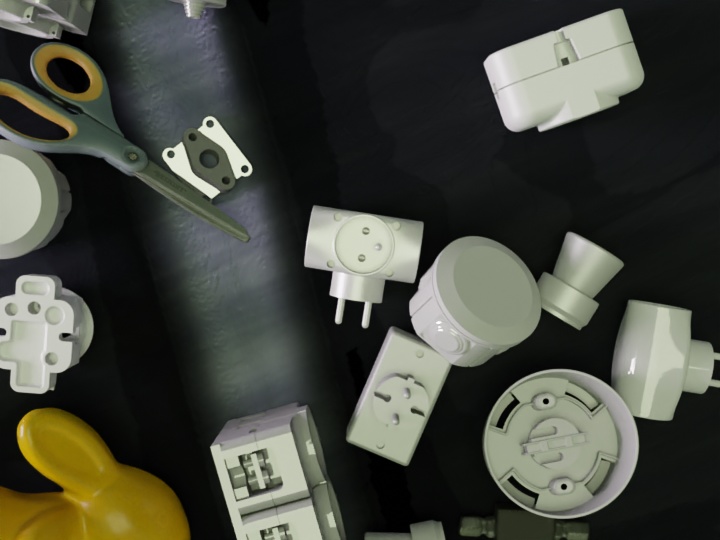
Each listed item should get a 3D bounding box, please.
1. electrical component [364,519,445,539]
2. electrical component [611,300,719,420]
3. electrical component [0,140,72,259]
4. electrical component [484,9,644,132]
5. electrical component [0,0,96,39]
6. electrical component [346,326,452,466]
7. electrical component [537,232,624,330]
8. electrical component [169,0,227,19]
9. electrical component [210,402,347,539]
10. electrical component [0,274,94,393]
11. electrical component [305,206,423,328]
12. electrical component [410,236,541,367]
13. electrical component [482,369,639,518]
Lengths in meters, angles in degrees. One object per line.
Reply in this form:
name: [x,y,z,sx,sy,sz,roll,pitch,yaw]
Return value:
electrical component: [0.034,0.202,0.755,0.055,0.045,0.045,-11,93,1]
electrical component: [0.220,0.065,0.748,0.079,0.043,0.077,9,93,0]
electrical component: [-0.242,-0.048,0.741,0.080,0.051,0.080,0,93,0]
electrical component: [0.140,-0.131,0.733,0.095,0.053,0.059,-19,93,1]
electrical component: [-0.276,-0.206,0.705,0.186,0.105,0.060,14,92,0]
electrical component: [0.027,0.088,0.734,0.047,0.075,0.083,23,93,-1]
electrical component: [0.149,0.008,0.745,0.045,0.045,0.055,31,93,-1]
electrical component: [-0.111,-0.213,0.736,0.043,0.043,0.081,5,93,0]
electrical component: [-0.045,0.173,0.732,0.062,0.089,0.150,-16,93,1]
electrical component: [-0.217,0.042,0.742,0.058,0.057,0.078,4,93,0]
electrical component: [0.000,0.000,0.745,0.077,0.044,0.079,9,93,0]
electrical component: [0.077,0.022,0.728,0.080,0.051,0.080,13,57,-21]
electrical component: [0.133,0.119,0.738,0.099,0.064,0.099,0,81,-2]
